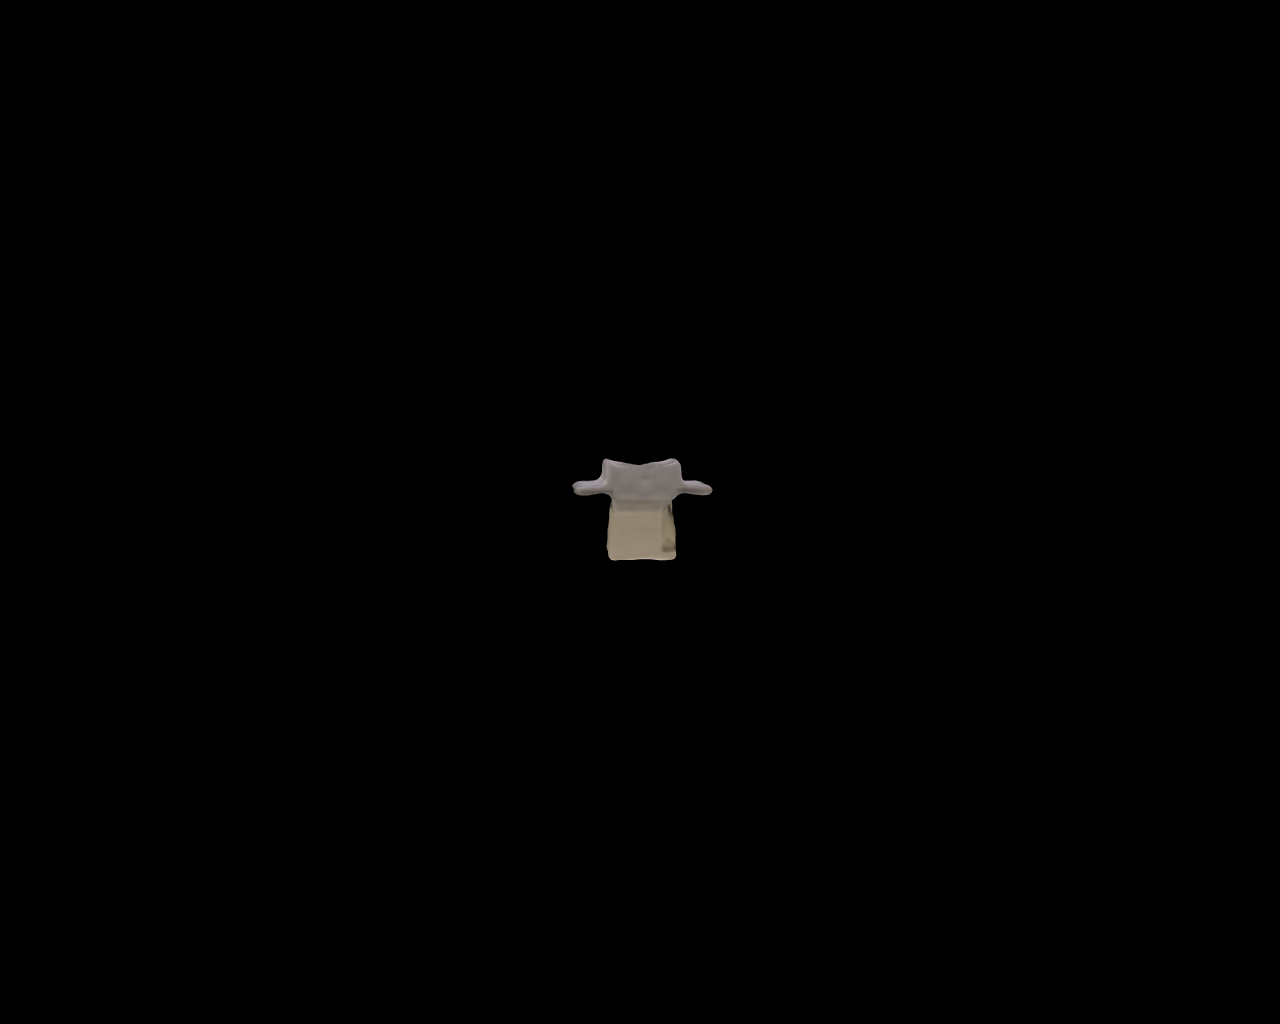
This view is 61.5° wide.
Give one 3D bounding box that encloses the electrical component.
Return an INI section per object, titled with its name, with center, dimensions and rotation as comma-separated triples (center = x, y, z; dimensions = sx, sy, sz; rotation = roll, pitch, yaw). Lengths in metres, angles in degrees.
[electrical component]
center = 0.001, -0.003, 0.650
dimensions = 0.081, 0.063, 0.042
rotation = -1, 8, -5
